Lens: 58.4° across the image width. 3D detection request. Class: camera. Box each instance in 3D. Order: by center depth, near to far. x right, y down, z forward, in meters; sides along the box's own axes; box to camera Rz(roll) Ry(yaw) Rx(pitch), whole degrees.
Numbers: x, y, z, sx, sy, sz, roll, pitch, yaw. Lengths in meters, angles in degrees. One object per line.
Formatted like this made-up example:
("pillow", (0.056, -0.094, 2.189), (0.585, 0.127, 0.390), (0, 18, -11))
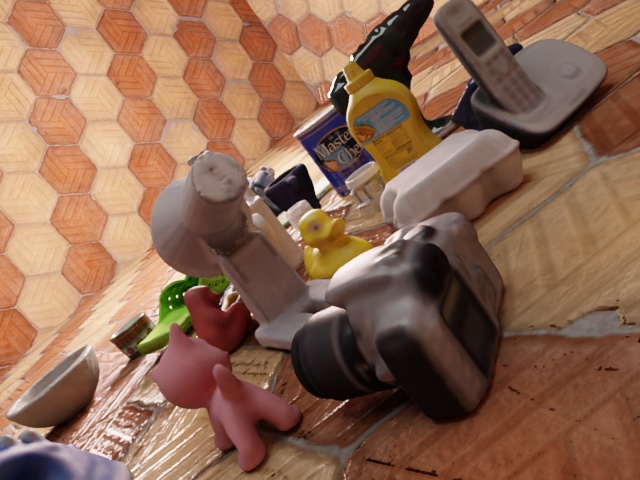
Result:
("camera", (0.046, 0.052, 0.411), (0.136, 0.101, 0.143), (-27, 18, 35))

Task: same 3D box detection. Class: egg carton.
("egg carton", (0.136, -0.057, 0.604), (0.150, 0.069, 0.107), (-38, 14, -2))

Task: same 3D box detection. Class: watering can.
("watering can", (-0.122, -0.020, 0.855), (0.172, 0.194, 0.101), (-24, 20, 43))

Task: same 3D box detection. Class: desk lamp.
("desk lamp", (-0.083, 0.008, 0.632), (0.118, 0.214, 0.202), (-45, 16, -26))

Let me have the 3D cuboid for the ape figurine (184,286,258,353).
("ape figurine", (-0.134, 0.096, 0.726), (0.077, 0.092, 0.076), (-18, 24, 53))

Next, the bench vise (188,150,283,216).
("bench vise", (-0.185, -0.114, 1.252), (0.121, 0.220, 0.207), (-30, 16, 26))

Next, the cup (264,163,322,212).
("cup", (-0.037, -0.079, 1.041), (0.092, 0.095, 0.117), (-40, 14, -9))

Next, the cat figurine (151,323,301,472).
("cat figurine", (-0.093, 0.123, 0.489), (0.067, 0.118, 0.127), (-45, 16, -27))

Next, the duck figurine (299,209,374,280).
("duck figurine", (0.006, 0.002, 0.695), (0.078, 0.086, 0.104), (-46, 17, -32))

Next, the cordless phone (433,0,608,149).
("cordless phone", (0.220, -0.208, 0.642), (0.148, 0.185, 0.094), (-42, 15, -19))

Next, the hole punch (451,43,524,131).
("hole punch", (0.231, -0.198, 0.777), (0.109, 0.091, 0.101), (-41, 15, -13))

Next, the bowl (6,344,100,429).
("bowl", (-0.433, 0.260, 0.967), (0.167, 0.075, 0.167), (-35, 14, 11))

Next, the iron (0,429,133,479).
("iron", (-0.254, 0.237, 0.471), (0.118, 0.141, 0.258), (-34, 15, 14))

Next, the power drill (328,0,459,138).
("power drill", (0.138, -0.255, 0.939), (0.229, 0.208, 0.075), (-37, 14, 0))

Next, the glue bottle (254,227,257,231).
("glue bottle", (-0.094, 0.005, 0.749), (0.037, 0.173, 0.078), (-35, 15, 9))
